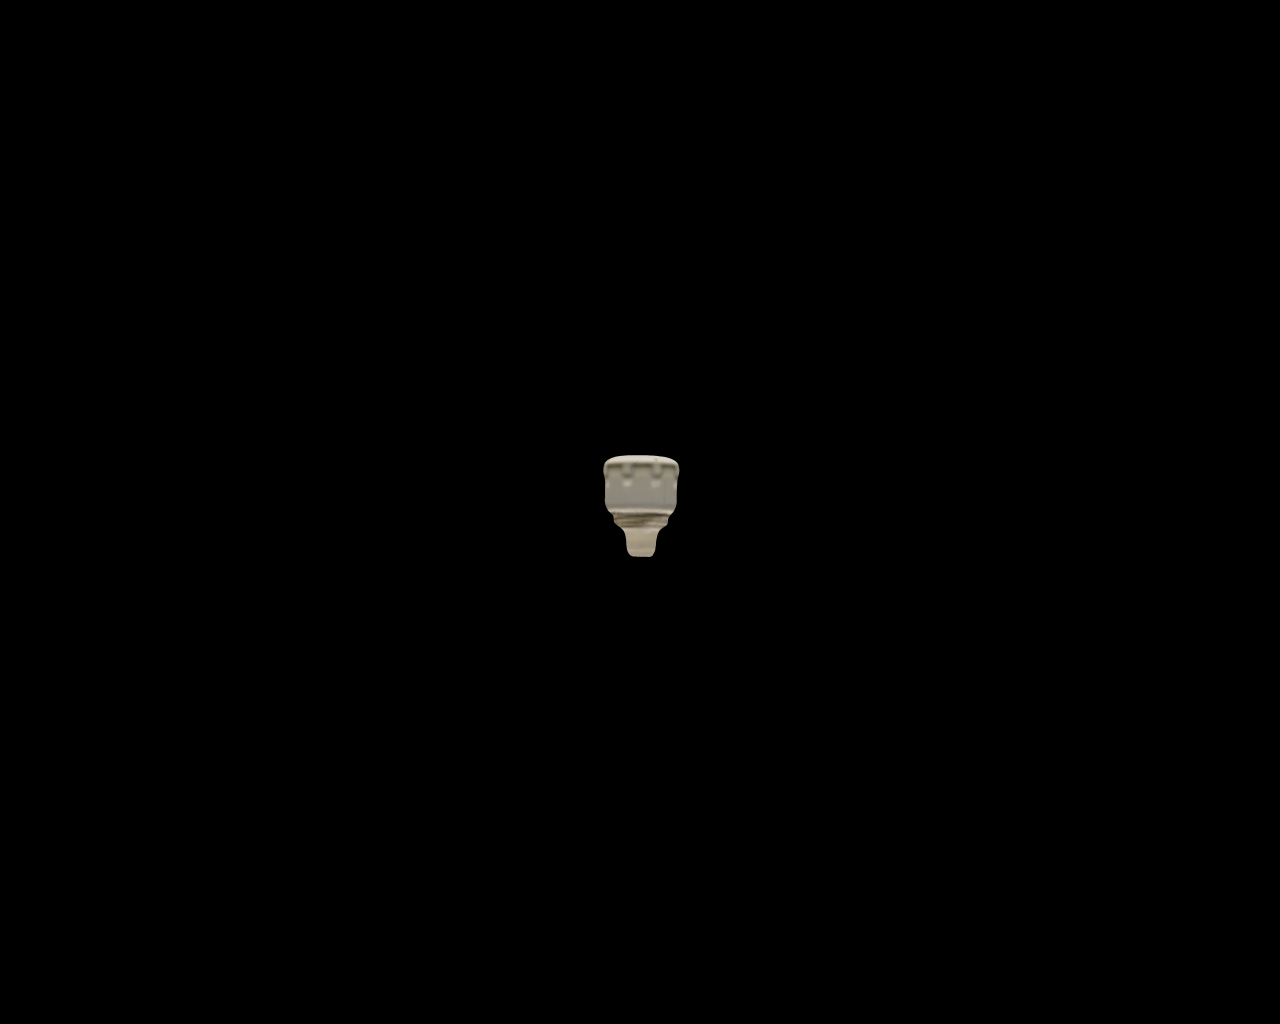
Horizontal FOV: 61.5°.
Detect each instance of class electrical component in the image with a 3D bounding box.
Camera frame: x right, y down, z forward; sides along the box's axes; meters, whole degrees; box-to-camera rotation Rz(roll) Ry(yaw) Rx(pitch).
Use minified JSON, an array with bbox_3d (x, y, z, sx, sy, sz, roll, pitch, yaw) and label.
[{"bbox_3d":[0.001,-0.003,0.650,0.048,0.062,0.048,0,-2,0],"label":"electrical component"}]
